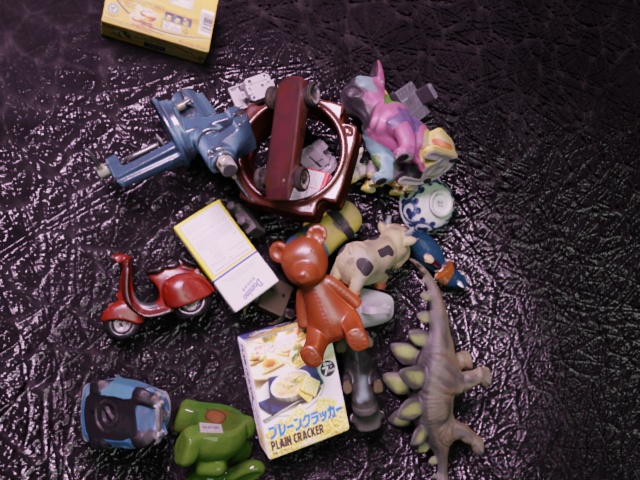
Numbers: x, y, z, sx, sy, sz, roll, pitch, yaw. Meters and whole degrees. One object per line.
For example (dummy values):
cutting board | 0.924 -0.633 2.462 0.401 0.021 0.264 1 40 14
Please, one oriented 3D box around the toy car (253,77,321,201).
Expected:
toy car | -0.050 -0.158 0.846 0.053 0.089 0.202 20 74 -64

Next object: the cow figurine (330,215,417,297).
cow figurine | 0.105 0.027 1.000 0.195 0.086 0.127 -10 124 -50

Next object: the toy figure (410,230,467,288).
toy figure | 0.237 0.046 1.087 0.154 0.058 0.064 47 53 -13

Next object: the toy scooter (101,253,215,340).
toy scooter | -0.271 0.075 0.878 0.184 0.075 0.135 -16 96 -16

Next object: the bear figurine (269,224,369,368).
bear figurine | -0.005 0.086 0.881 0.120 0.132 0.195 -20 110 10

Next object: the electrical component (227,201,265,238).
electrical component | -0.128 -0.035 0.939 0.021 0.094 0.063 -39 69 7

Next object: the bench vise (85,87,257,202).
bench vise | -0.228 -0.141 0.841 0.241 0.128 0.224 -28 63 -11

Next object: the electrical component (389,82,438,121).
electrical component | 0.172 -0.258 1.028 0.048 0.119 0.074 -39 106 -18

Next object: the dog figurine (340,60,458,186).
dog figurine | 0.136 -0.216 0.979 0.191 0.108 0.219 -3 65 -27

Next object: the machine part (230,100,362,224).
machine part | -0.042 -0.140 0.913 0.201 0.087 0.201 15 85 11

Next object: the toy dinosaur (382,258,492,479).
toy dinosaur | 0.231 0.273 1.065 0.198 0.105 0.471 3 85 -18

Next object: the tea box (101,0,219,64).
tea box | -0.262 -0.365 0.880 0.169 0.068 0.098 12 86 -20

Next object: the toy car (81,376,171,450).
toy car | -0.293 0.267 0.849 0.103 0.162 0.109 7 77 -66

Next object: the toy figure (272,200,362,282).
toy figure | 0.000 0.000 0.976 0.180 0.089 0.082 -39 112 -20

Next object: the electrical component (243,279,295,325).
electrical component | -0.092 0.108 0.966 0.102 0.045 0.078 22 66 -21

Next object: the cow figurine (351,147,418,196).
cow figurine | 0.107 -0.141 1.029 0.167 0.068 0.098 7 82 -25

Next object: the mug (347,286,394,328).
mug | 0.093 0.125 1.010 0.107 0.110 0.080 2 81 -34

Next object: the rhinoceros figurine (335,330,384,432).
rhinoceros figurine | 0.072 0.260 1.002 0.073 0.112 0.190 -10 82 -5

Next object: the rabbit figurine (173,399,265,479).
rabbit figurine | -0.181 0.368 0.911 0.159 0.121 0.170 7 106 -29
